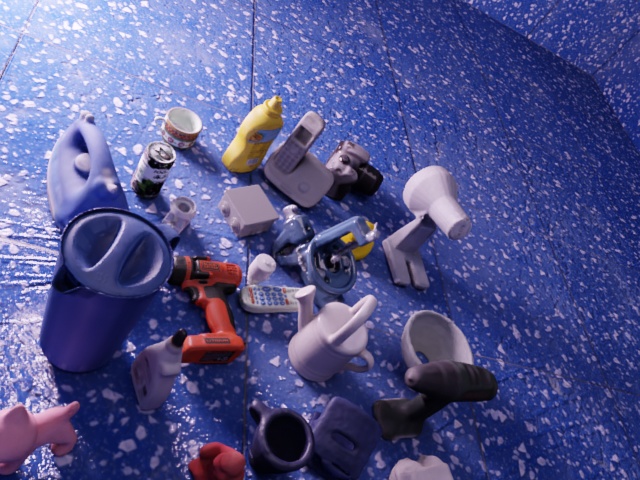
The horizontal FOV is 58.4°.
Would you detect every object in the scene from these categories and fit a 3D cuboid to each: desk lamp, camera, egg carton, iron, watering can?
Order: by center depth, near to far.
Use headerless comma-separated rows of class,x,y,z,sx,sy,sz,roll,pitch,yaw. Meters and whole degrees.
egg carton,0.178,0.434,0.942,0.107,0.069,0.150,4,53,-34
iron,-0.383,-0.129,0.952,0.119,0.141,0.258,-4,58,-39
watering can,0.025,0.153,0.975,0.173,0.193,0.101,28,42,-14
desk lamp,0.241,-0.030,1.282,0.118,0.213,0.203,10,49,-30
camera,0.083,-0.160,1.361,0.137,0.100,0.143,32,42,-10

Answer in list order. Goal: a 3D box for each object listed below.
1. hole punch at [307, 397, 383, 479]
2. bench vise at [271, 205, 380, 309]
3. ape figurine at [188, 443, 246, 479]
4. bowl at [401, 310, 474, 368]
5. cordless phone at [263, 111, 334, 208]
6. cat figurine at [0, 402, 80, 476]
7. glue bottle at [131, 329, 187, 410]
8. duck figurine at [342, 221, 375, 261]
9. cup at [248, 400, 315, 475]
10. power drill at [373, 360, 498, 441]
hole punch,0.034,0.323,0.913,0.109,0.091,0.101,36,41,-5
bench vise,0.004,0.010,1.064,0.207,0.219,0.122,41,41,0
ape figurine,-0.133,0.316,0.792,0.076,0.092,0.077,18,46,-24
bowl,0.222,0.230,1.148,0.168,0.074,0.167,21,45,-22
cordless phone,-0.023,-0.172,1.228,0.147,0.184,0.094,38,41,-3
cat figurine,-0.351,0.228,0.685,0.128,0.117,0.067,-14,64,-43
glue bottle,-0.217,0.169,0.794,0.037,0.173,0.078,-1,55,-37
duck figurine,0.087,-0.008,1.243,0.105,0.086,0.077,-10,61,-42
cup,-0.076,0.298,0.848,0.117,0.094,0.092,47,41,7
power drill,0.186,0.271,0.983,0.230,0.208,0.075,5,52,-34
